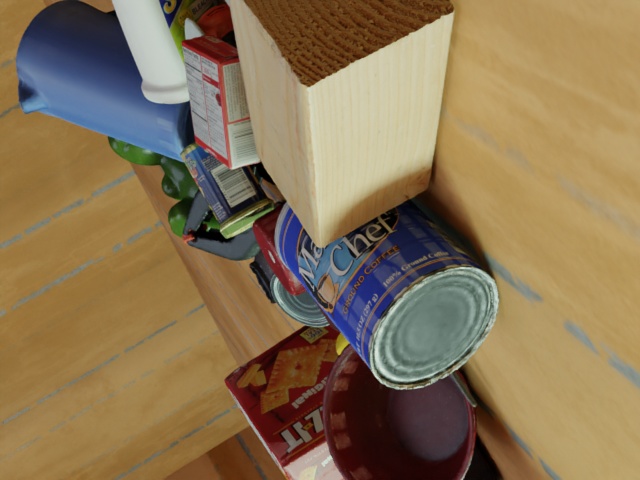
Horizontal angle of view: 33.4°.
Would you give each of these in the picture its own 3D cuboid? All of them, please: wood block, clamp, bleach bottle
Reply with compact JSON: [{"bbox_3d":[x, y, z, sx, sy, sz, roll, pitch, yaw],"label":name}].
[{"bbox_3d":[0.012,-0.089,0.635,0.090,0.090,0.206,56,169,20],"label":"wood block"},{"bbox_3d":[-0.078,-0.038,1.113,0.210,0.036,0.164,-9,110,44],"label":"clamp"},{"bbox_3d":[-0.158,-0.252,0.950,0.068,0.102,0.251,9,136,35],"label":"bleach bottle"}]

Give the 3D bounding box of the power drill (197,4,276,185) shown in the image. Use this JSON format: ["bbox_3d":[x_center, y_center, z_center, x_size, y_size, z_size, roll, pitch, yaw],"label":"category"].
[{"bbox_3d":[-0.036,-0.098,0.918,0.188,0.057,0.184,45,162,54],"label":"power drill"}]

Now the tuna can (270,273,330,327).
[{"bbox_3d":[-0.009,0.051,1.141,0.086,0.033,0.086,16,132,19],"label":"tuna can"}]

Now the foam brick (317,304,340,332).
[{"bbox_3d":[0.028,0.057,1.062,0.053,0.051,0.078,60,170,-9],"label":"foam brick"}]

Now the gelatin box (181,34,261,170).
[{"bbox_3d":[-0.076,-0.109,0.830,0.073,0.030,0.089,37,137,53],"label":"gelatin box"}]

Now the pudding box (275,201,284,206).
[{"bbox_3d":[-0.028,0.005,1.216,0.090,0.039,0.114,60,171,-12],"label":"pudding box"}]

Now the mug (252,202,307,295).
[{"bbox_3d":[-0.006,0.001,0.986,0.093,0.081,0.117,64,169,-18],"label":"mug"}]

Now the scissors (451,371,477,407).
[{"bbox_3d":[0.071,0.047,0.901,0.202,0.016,0.096,56,-175,-4],"label":"scissors"}]

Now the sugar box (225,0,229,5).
[{"bbox_3d":[-0.044,-0.201,0.710,0.093,0.048,0.176,54,167,27],"label":"sugar box"}]

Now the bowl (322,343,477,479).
[{"bbox_3d":[0.080,0.156,0.943,0.055,0.162,0.162,1,-134,-50],"label":"bowl"}]

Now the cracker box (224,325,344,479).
[{"bbox_3d":[-0.003,0.189,1.261,0.072,0.164,0.214,63,169,-29],"label":"cracker box"}]

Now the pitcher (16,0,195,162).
[{"bbox_3d":[-0.193,-0.173,1.144,0.243,0.149,0.144,24,-167,31],"label":"pitcher"}]

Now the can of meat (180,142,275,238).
[{"bbox_3d":[-0.087,-0.054,1.018,0.084,0.057,0.102,60,177,4],"label":"can of meat"}]

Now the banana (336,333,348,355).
[{"bbox_3d":[0.044,0.106,1.094,0.037,0.069,0.198,31,-177,-7],"label":"banana"}]

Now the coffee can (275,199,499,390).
[{"bbox_3d":[0.044,0.022,0.753,0.140,0.102,0.103,49,165,44],"label":"coffee can"}]
